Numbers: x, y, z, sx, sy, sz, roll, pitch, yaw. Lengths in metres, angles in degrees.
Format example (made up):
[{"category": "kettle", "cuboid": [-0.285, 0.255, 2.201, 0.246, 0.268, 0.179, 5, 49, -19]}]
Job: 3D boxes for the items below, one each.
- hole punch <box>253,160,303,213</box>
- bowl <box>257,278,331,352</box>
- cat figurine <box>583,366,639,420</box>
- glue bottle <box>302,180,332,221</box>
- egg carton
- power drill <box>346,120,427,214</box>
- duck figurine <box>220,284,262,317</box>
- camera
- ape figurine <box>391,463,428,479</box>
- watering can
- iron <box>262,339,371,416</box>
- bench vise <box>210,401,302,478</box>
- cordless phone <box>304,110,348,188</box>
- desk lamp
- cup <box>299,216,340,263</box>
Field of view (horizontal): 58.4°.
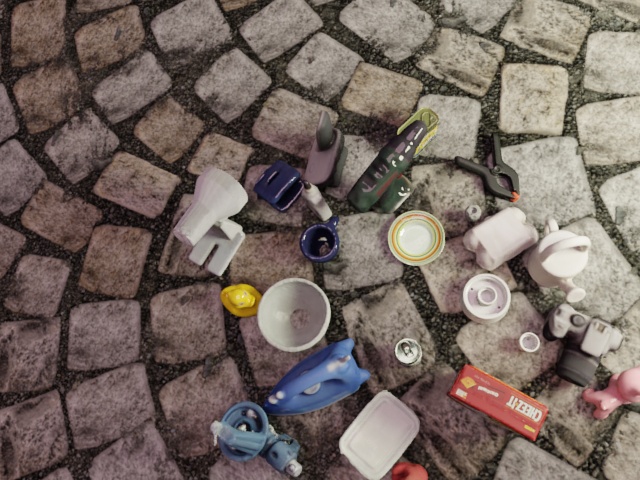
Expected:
[{"category": "hole punch", "cuboid": [-0.104, -0.135, 1.387, 0.101, 0.091, 0.109, 38, 84, 18]}, {"category": "bowl", "cuboid": [-0.054, 0.174, 1.300, 0.167, 0.075, 0.167, -3, 74, 10]}, {"category": "cat figurine", "cuboid": [0.595, 0.299, 1.125, 0.128, 0.118, 0.067, -33, 71, 0]}, {"category": "glue bottle", "cuboid": [-0.016, -0.101, 1.318, 0.037, 0.173, 0.078, -40, 71, -2]}, {"category": "egg carton", "cuboid": [0.399, -0.005, 1.271, 0.150, 0.069, 0.107, -33, 71, 0]}, {"category": "power drill", "cuboid": [0.156, -0.144, 1.281, 0.075, 0.209, 0.230, 41, 85, 18]}, {"category": "duck figurine", "cuboid": [-0.188, 0.136, 1.329, 0.104, 0.086, 0.077, 16, 78, 14]}, {"category": "camera", "cuboid": [0.524, 0.219, 1.169, 0.143, 0.101, 0.137, 26, 81, 16]}, {"category": "ape figurine", "cuboid": [0.181, 0.490, 1.159, 0.076, 0.092, 0.078, -18, 72, 5]}, {"category": "watering can", "cuboid": [0.499, 0.039, 1.175, 0.101, 0.194, 0.172, -33, 71, 0]}, {"category": "iron", "cuboid": [-0.028, 0.308, 1.222, 0.258, 0.141, 0.118, -29, 71, 1]}, {"category": "bench vise", "cuboid": [-0.129, 0.403, 1.173, 0.207, 0.220, 0.121, 13, 77, 14]}, {"category": "cordless phone", "cuboid": [0.002, -0.210, 1.340, 0.094, 0.185, 0.148, 8, 76, 13]}, {"category": "desk lamp", "cuboid": [-0.247, -0.041, 1.322, 0.117, 0.214, 0.203, 26, 81, 16]}, {"category": "cup", "cuboid": [0.012, 0.005, 1.325, 0.091, 0.095, 0.118, 30, 82, 17]}]
